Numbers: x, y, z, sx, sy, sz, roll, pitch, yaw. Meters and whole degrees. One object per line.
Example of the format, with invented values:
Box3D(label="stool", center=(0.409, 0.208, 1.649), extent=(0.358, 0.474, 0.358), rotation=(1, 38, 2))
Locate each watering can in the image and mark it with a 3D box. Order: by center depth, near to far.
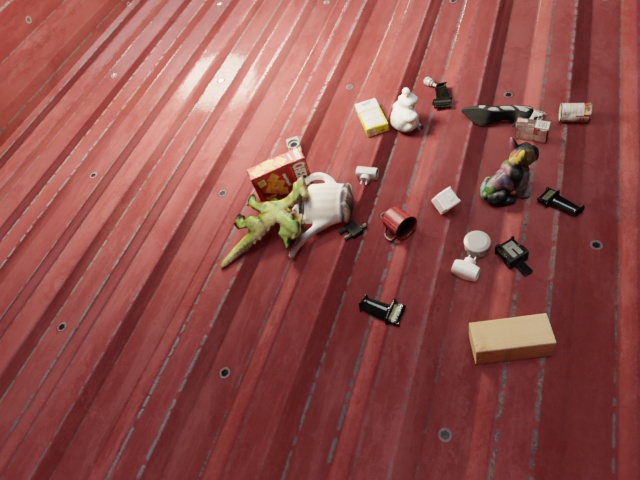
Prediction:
Box3D(label="watering can", center=(0.006, -0.091, 1.813), extent=(0.224, 0.355, 0.102), rotation=(-1, -29, 17))

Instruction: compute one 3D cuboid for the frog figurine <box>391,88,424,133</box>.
Box3D(label="frog figurine", center=(0.330, -0.500, 1.996), extent=(0.123, 0.140, 0.156), rotation=(-23, -39, -1))

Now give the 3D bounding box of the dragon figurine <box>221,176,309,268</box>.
Box3D(label="dragon figurine", center=(-0.169, -0.044, 1.785), extent=(0.244, 0.413, 0.120), rotation=(20, -13, 42))
